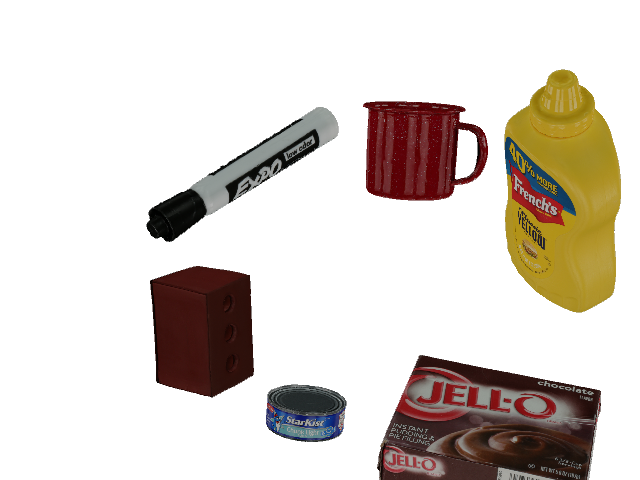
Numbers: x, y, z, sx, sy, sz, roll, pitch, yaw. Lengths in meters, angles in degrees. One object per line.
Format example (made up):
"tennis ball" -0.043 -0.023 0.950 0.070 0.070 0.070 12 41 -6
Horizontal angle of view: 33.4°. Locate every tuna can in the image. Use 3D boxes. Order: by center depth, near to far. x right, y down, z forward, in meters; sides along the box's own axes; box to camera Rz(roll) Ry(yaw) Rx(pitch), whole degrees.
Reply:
"tuna can" -0.016 0.186 1.150 0.086 0.034 0.086 5 12 -1

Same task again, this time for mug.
"mug" 0.094 -0.081 0.968 0.117 0.081 0.093 7 13 21

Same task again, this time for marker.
"marker" -0.038 -0.034 0.538 0.120 0.020 0.020 -35 20 -32

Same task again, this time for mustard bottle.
"mustard bottle" 0.166 -0.040 0.736 0.058 0.191 0.096 -26 50 -11

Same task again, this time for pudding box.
"pudding box" 0.098 0.112 0.609 0.113 0.039 0.090 11 30 14

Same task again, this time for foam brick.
"foam brick" -0.083 0.062 0.756 0.051 0.078 0.052 8 17 33
